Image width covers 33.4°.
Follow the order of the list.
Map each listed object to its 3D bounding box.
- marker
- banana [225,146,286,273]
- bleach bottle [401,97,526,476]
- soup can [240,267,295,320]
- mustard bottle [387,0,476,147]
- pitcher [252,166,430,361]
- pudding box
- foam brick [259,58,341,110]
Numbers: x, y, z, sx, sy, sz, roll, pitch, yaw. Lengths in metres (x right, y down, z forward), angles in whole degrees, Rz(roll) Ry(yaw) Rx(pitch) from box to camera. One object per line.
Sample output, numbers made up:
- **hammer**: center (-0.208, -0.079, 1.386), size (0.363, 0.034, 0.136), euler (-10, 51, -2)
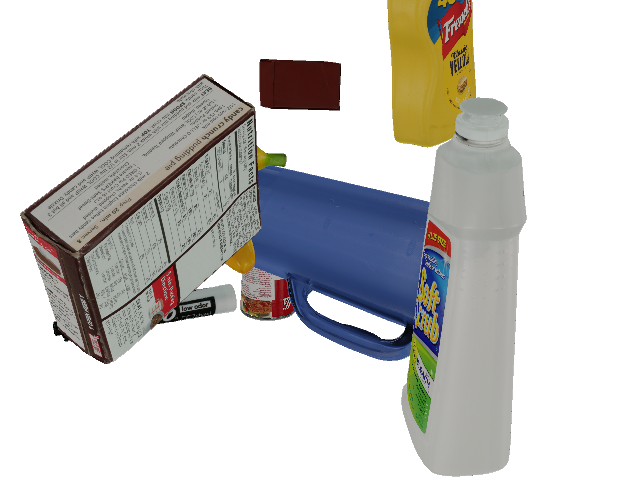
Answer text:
- **marker**: center (-0.115, 0.047, 0.703), size (0.121, 0.020, 0.020), euler (-9, 3, -22)
- **banana**: center (-0.073, -0.040, 0.885), size (0.069, 0.037, 0.197), euler (10, 33, 2)
- **bleach bottle**: center (0.094, 0.027, 0.689), size (0.068, 0.251, 0.102), euler (-4, 30, -6)
- **soup can**: center (-0.062, 0.035, 1.268), size (0.068, 0.102, 0.068), euler (1, 22, 0)
- **mustard bottle**: center (0.090, -0.179, 0.859), size (0.058, 0.191, 0.096), euler (14, 36, 32)
- **pitcher**: center (0.027, 0.012, 1.086), size (0.243, 0.145, 0.149), euler (17, 22, 21)
- **pudding box**: center (-0.076, -0.009, 0.491), size (0.039, 0.113, 0.090), euler (32, -32, 22)
- **foam brick**: center (-0.022, -0.167, 1.148), size (0.078, 0.051, 0.053), euler (-1, 12, -19)
